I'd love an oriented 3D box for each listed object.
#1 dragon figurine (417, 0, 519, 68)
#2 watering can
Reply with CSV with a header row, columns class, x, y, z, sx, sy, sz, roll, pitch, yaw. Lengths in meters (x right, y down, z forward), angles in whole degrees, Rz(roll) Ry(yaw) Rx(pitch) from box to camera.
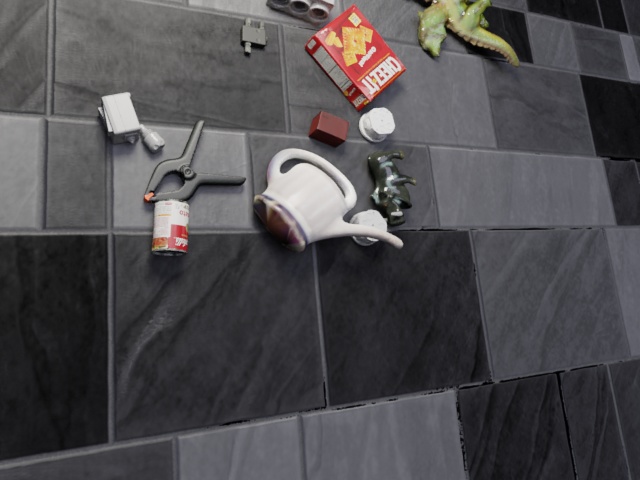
class,x,y,z,sx,sy,sz,roll,pitch,yaw
dragon figurine,0.380,-0.608,1.470,0.244,0.122,0.410,-37,92,-10
watering can,0.003,-0.057,1.125,0.350,0.102,0.227,44,62,10
